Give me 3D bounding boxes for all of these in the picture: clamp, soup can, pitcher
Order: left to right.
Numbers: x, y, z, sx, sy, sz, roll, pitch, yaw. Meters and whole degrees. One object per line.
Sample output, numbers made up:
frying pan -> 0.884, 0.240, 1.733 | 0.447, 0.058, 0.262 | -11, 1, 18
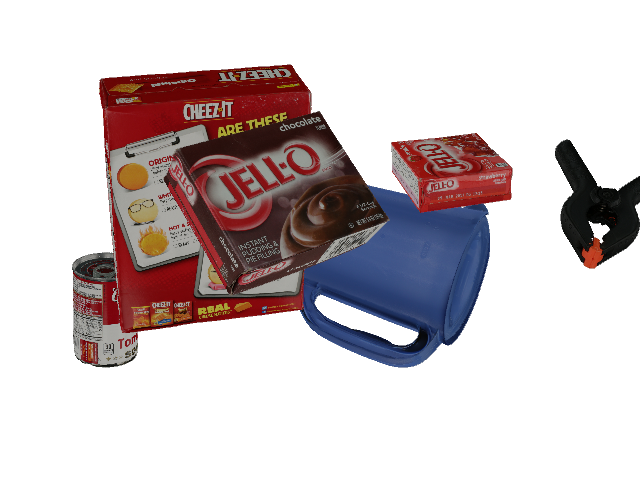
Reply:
soup can -> -0.223, 0.072, 1.110 | 0.068, 0.102, 0.068 | 4, 21, -2
pitcher -> 0.035, 0.014, 1.045 | 0.243, 0.145, 0.149 | 17, 22, 20
clamp -> 0.285, -0.043, 1.109 | 0.120, 0.039, 0.171 | 17, 45, 20

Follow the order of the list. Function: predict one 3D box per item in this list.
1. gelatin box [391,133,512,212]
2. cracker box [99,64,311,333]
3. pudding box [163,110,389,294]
gelatin box -> 0.101, -0.055, 0.833 | 0.073, 0.030, 0.089 | -7, 25, -8
cracker box -> -0.096, -0.034, 0.901 | 0.164, 0.214, 0.072 | -7, 32, -14
pudding box -> -0.027, -0.026, 0.662 | 0.113, 0.090, 0.039 | -19, -21, -36
